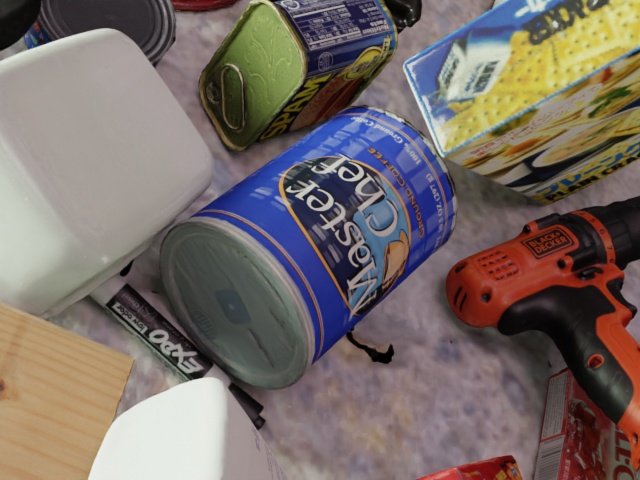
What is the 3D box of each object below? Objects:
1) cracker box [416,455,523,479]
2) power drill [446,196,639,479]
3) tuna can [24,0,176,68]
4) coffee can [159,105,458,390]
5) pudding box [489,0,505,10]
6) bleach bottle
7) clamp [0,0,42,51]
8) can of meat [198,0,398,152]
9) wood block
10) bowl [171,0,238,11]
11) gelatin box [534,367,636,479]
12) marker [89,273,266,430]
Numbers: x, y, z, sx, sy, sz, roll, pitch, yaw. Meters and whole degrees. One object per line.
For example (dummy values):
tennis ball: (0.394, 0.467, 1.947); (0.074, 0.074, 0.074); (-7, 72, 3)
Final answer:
cracker box: (0.092, 0.215, 0.506); (0.214, 0.072, 0.164); (69, 13, 15)
power drill: (0.198, 0.054, 0.667); (0.184, 0.057, 0.188); (-20, 51, -26)
tuna can: (-0.130, -0.128, 0.627); (0.086, 0.034, 0.086); (13, 61, -24)
coffee can: (-0.004, 0.001, 0.590); (0.103, 0.103, 0.140); (50, 52, 1)
pudding box: (0.171, -0.132, 0.798); (0.113, 0.039, 0.090); (32, 54, -12)
bleach bottle: (-0.007, 0.181, 0.468); (0.250, 0.068, 0.102); (58, 16, -27)
clamp: (-0.175, -0.150, 0.567); (0.164, 0.036, 0.210); (10, 46, -7)
can of meat: (-0.012, -0.105, 0.642); (0.083, 0.102, 0.057); (-22, 77, -38)
wood block: (-0.199, 0.062, 0.456); (0.206, 0.090, 0.090); (26, 55, -16)
bowl: (-0.094, -0.230, 0.688); (0.161, 0.055, 0.162); (13, 60, -23)
gelatin box: (0.176, 0.133, 0.671); (0.073, 0.030, 0.089); (28, 55, -15)
marker: (-0.076, 0.060, 0.571); (0.121, 0.020, 0.020); (43, 53, -4)
